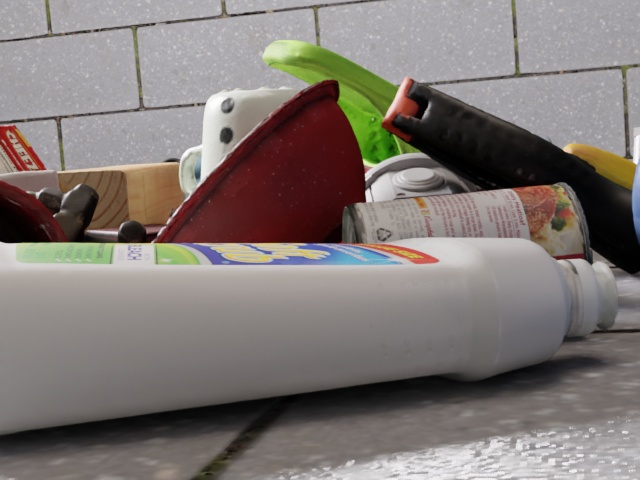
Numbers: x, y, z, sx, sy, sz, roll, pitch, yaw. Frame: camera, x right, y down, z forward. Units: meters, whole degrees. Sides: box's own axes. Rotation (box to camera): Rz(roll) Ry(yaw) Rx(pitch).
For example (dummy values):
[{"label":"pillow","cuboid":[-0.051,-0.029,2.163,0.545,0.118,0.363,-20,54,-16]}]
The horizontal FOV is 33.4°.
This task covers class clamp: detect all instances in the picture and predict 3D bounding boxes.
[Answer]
[{"label":"clamp","cuboid":[0.132,-0.023,0.555,0.209,0.036,0.165,27,-2,-17]}]

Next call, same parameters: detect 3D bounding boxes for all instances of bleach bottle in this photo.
[{"label":"bleach bottle","cuboid":[-0.012,0.029,0.412,0.250,0.068,0.103,-3,6,-10]}]

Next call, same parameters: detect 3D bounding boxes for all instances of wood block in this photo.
[{"label":"wood block","cuboid":[-0.162,-0.010,0.809,0.090,0.091,0.206,-4,5,3]}]

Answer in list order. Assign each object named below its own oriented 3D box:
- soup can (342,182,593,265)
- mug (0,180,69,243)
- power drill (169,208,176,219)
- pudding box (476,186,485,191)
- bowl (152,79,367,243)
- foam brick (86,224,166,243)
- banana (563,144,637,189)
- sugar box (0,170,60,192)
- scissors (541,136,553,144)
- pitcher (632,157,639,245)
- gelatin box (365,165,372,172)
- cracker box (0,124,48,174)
[{"label":"soup can","cuboid":[0.065,0.012,0.490,0.102,0.068,0.068,-6,5,-4]},{"label":"mug","cuboid":[-0.161,0.020,0.504,0.117,0.093,0.082,-4,-1,-31]},{"label":"power drill","cuboid":[-0.005,0.001,0.734,0.184,0.057,0.188,-4,3,-36]},{"label":"pudding box","cuboid":[0.123,-0.030,0.743,0.090,0.039,0.113,37,6,-15]},{"label":"bowl","cuboid":[-0.026,-0.003,0.545,0.162,0.055,0.162,-47,-6,-6]},{"label":"foam brick","cuboid":[-0.105,0.018,0.668,0.052,0.051,0.078,-7,6,-37]},{"label":"banana","cuboid":[0.240,-0.018,0.631,0.198,0.069,0.037,11,45,24]},{"label":"sugar box","cuboid":[-0.224,0.014,0.588,0.048,0.093,0.175,-2,5,40]},{"label":"scissors","cuboid":[0.193,-0.013,0.843,0.016,0.096,0.201,-17,-27,12]},{"label":"pitcher","cuboid":[0.232,-0.019,0.375,0.149,0.145,0.243,30,-9,-16]},{"label":"gelatin box","cuboid":[0.035,-0.042,0.822,0.089,0.030,0.073,6,2,14]},{"label":"cracker box","cuboid":[-0.299,-0.015,0.752,0.164,0.072,0.213,-32,4,6]}]
